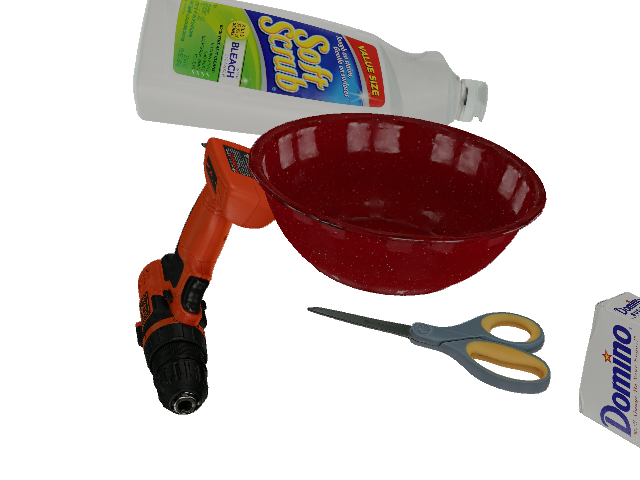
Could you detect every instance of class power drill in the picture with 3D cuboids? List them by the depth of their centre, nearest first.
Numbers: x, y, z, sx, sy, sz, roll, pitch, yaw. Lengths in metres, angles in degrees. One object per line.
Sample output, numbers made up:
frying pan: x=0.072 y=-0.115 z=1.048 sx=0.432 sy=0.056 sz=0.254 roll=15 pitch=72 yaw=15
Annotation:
power drill: x=-0.095 y=0.025 z=0.869 sx=0.057 sy=0.188 sz=0.184 roll=18 pitch=26 yaw=-26

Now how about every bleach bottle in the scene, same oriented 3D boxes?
bleach bottle: x=-0.004 y=-0.123 z=0.780 sx=0.251 sy=0.102 sz=0.068 roll=6 pitch=-23 yaw=-1

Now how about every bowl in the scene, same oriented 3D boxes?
bowl: x=0.039 y=-0.016 z=0.588 sx=0.162 sy=0.055 sz=0.162 roll=6 pitch=27 yaw=-3

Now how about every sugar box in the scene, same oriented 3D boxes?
sugar box: x=0.259 y=0.112 z=0.719 sx=0.048 sy=0.093 sz=0.176 roll=-16 pitch=29 yaw=-38

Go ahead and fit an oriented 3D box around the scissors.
scissors: x=0.099 y=0.071 z=0.885 sx=0.202 sy=0.016 sz=0.096 roll=22 pitch=37 yaw=20
